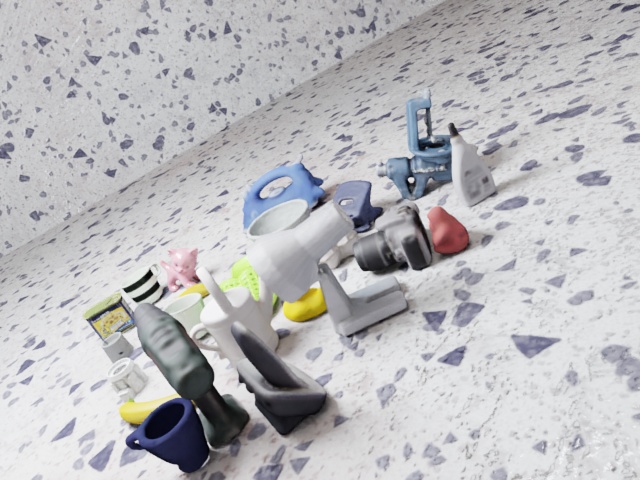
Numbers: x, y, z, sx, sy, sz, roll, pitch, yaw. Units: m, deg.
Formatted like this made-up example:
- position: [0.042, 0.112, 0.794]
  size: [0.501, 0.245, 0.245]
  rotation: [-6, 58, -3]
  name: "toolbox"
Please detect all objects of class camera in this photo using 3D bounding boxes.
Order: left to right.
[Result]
- position: [0.131, -0.005, 1.086]
  size: [0.136, 0.101, 0.143]
  rotation: [-21, 25, 15]
  name: "camera"

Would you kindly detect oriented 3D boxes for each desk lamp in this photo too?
- position: [0.010, 0.051, 0.962]
  size: [0.203, 0.214, 0.118]
  rotation: [-26, 24, 5]
  name: "desk lamp"

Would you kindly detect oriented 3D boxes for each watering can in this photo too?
- position: [-0.154, 0.122, 1.015]
  size: [0.173, 0.194, 0.100]
  rotation: [-42, 28, -29]
  name: "watering can"

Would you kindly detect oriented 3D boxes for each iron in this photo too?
- position: [-0.121, -0.122, 1.532]
  size: [0.258, 0.142, 0.118]
  rotation: [-24, 24, 8]
  name: "iron"

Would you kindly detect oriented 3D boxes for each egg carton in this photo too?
- position: [0.011, 0.004, 1.230]
  size: [0.107, 0.069, 0.150]
  rotation: [-35, 25, -17]
  name: "egg carton"

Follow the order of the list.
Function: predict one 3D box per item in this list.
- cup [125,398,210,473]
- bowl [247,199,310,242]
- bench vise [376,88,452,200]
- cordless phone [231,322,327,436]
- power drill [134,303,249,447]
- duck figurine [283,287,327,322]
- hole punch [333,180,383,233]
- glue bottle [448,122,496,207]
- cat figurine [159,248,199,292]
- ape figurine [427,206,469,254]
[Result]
- position: [-0.218, 0.302, 0.847]
  size: [0.117, 0.095, 0.091]
  rotation: [-25, 24, 7]
  name: "cup"
- position: [-0.089, -0.025, 1.387]
  size: [0.167, 0.075, 0.167]
  rotation: [-23, 25, 11]
  name: "bowl"
- position: [0.215, -0.204, 1.247]
  size: [0.207, 0.220, 0.121]
  rotation: [-28, 24, 0]
  name: "bench vise"
- position: [-0.082, 0.177, 0.842]
  size: [0.094, 0.185, 0.147]
  rotation: [-38, 26, -22]
  name: "cordless phone"
- position: [-0.201, 0.206, 0.879]
  size: [0.076, 0.209, 0.228]
  rotation: [-37, 26, -19]
  name: "power drill"
- position: [-0.037, 0.098, 1.074]
  size: [0.104, 0.086, 0.077]
  rotation: [-14, 28, 28]
  name: "duck figurine"
- position: [0.073, -0.075, 1.298]
  size: [0.108, 0.091, 0.101]
  rotation: [-1, 35, 45]
  name: "hole punch"
- position: [0.287, -0.155, 1.131]
  size: [0.078, 0.173, 0.037]
  rotation: [-30, 24, -5]
  name: "glue bottle"
- position: [-0.348, 0.063, 1.430]
  size: [0.127, 0.118, 0.067]
  rotation: [-10, 30, 34]
  name: "cat figurine"
- position: [0.223, -0.022, 1.033]
  size: [0.075, 0.092, 0.078]
  rotation: [1, 37, 47]
  name: "ape figurine"
